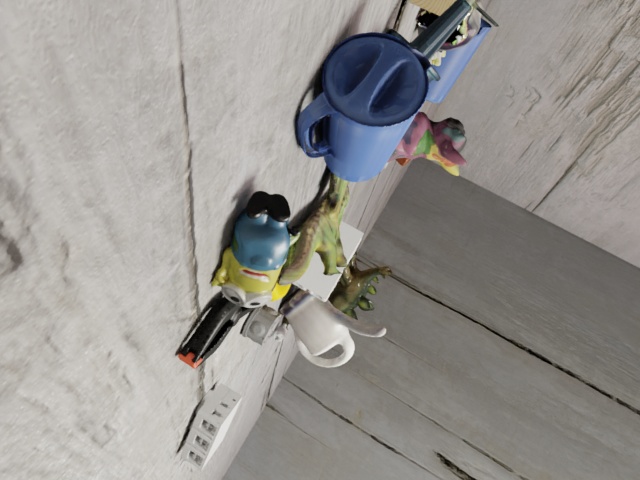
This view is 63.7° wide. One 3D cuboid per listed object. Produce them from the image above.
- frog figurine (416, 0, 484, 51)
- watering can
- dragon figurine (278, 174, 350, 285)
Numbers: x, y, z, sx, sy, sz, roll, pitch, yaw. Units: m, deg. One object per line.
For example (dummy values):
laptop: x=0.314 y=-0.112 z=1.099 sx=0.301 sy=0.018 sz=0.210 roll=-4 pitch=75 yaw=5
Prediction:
frog figurine: x=0.280 y=-0.479 z=1.107 sx=0.136 sy=0.121 sz=0.163 roll=-28 pitch=-158 yaw=31
watering can: x=0.017 y=0.208 z=1.311 sx=0.105 sy=0.225 sz=0.341 roll=-32 pitch=173 yaw=-40
dragon figurine: x=0.003 y=-0.050 z=1.002 sx=0.411 sy=0.122 sz=0.242 roll=-20 pitch=121 yaw=-81
